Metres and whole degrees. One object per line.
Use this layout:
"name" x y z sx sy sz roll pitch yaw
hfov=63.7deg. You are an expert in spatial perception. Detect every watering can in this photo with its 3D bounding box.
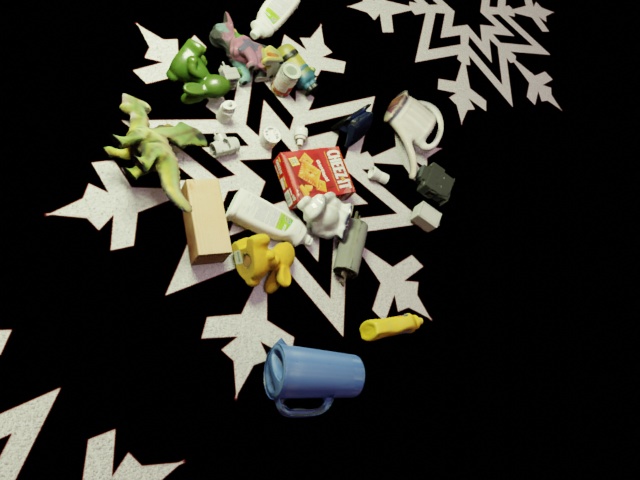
"watering can" 0.318 -0.384 1.799 0.223 0.355 0.102 36 -33 -8

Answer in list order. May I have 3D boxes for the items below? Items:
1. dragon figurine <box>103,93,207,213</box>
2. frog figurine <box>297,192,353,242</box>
"dragon figurine" -0.401 -0.243 1.346 0.247 0.413 0.119 -40 -16 -38
"frog figurine" 0.005 -0.075 1.499 0.159 0.135 0.125 16 22 -13
